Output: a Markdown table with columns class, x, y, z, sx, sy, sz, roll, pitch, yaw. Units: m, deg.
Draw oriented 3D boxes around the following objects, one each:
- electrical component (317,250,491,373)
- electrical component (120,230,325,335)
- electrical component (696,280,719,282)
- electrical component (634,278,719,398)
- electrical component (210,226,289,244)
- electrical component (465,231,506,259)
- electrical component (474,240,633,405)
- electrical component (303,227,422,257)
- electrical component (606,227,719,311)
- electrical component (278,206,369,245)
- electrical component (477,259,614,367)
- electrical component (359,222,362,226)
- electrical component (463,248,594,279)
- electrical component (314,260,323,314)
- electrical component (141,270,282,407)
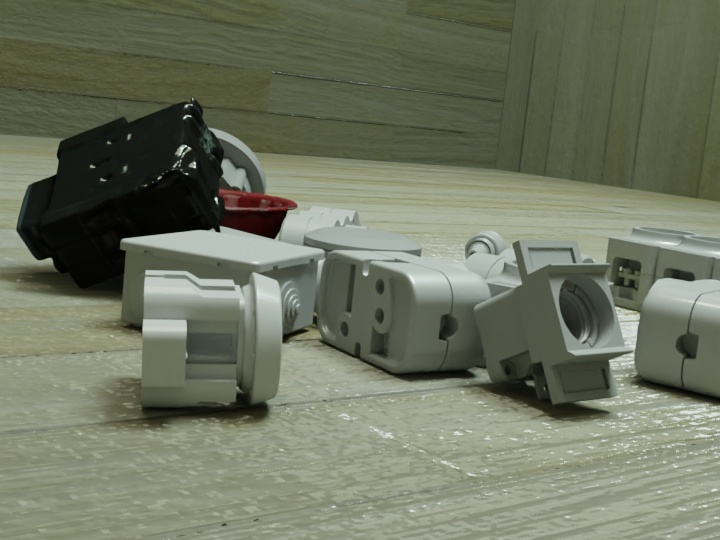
| class | x | y | z | sx | sy | sz | roll | pitch | yaw |
| --- | --- | --- | --- | --- | --- | --- | --- | --- | --- |
| electrical component | 0.026 | 0.021 | 0.593 | 0.059 | 0.053 | 0.095 | 1 | 10 | -32 |
| electrical component | -0.079 | 0.009 | 0.620 | 0.100 | 0.048 | 0.100 | 9 | 9 | 22 |
| electrical component | 0.225 | 0.029 | 0.722 | 0.048 | 0.048 | 0.062 | 5 | 1 | -5 |
| electrical component | 0.197 | 0.036 | 0.612 | 0.059 | 0.053 | 0.095 | 12 | 10 | 36 |
| electrical component | -0.089 | -0.002 | 0.712 | 0.079 | 0.043 | 0.077 | -2 | 11 | -42 |
| electrical component | 0.113 | -0.017 | 0.990 | 0.035 | 0.035 | 0.061 | 9 | 11 | 21 |
| electrical component | 0.092 | 0.028 | 0.532 | 0.042 | 0.081 | 0.064 | 0 | -19 | -37 |
| electrical component | 0.000 | 0.000 | 0.732 | 0.080 | 0.051 | 0.080 | 6 | 8 | -1 |
| electrical component | 0.277 | 0.007 | 0.842 | 0.089 | 0.061 | 0.150 | 0 | 10 | -37 |
| electrical component | -0.014 | -0.017 | 0.834 | 0.074 | 0.052 | 0.138 | 7 | 8 | 8 |
| electrical component | 0.106 | 0.025 | 0.617 | 0.050 | 0.055 | 0.089 | 11 | 10 | 31 |
| electrical component | -0.022 | -0.027 | 0.951 | 0.040 | 0.040 | 0.046 | 8 | 15 | 17 |
| electrical component | 0.098 | 0.012 | 0.718 | 0.074 | 0.052 | 0.138 | 11 | 10 | 34 |
| electrical component | -0.016 | 0.011 | 0.673 | 0.062 | 0.043 | 0.043 | 11 | 10 | 39 |
| electrical component | -0.065 | 0.029 | 0.465 | 0.057 | 0.058 | 0.078 | 2 | 9 | -11 |
